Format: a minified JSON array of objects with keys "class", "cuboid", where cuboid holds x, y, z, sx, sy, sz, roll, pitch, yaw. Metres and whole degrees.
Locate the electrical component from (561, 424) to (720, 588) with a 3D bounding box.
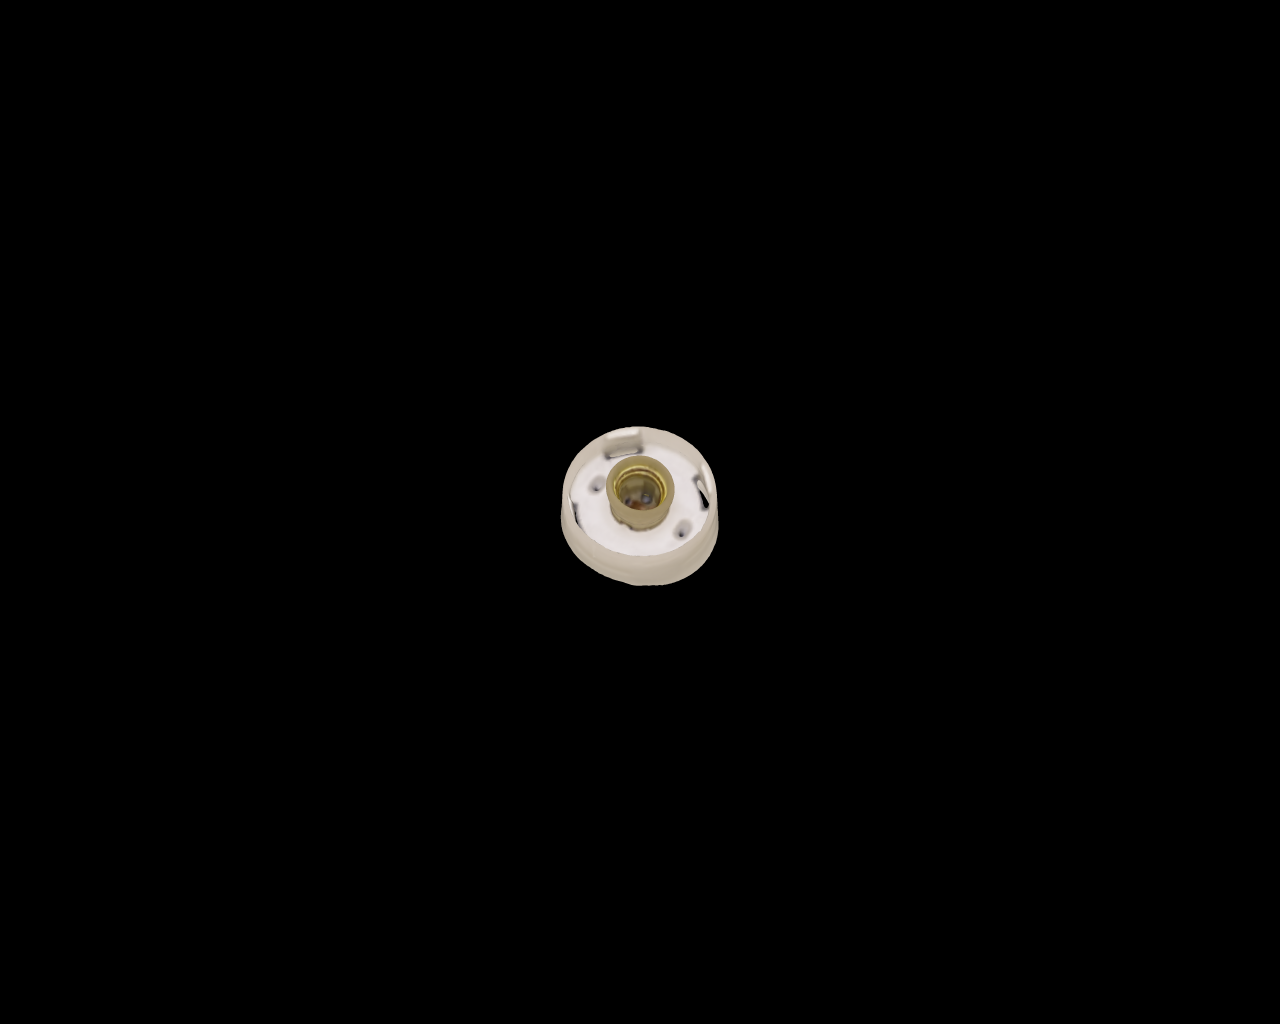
[{"class":"electrical component","cuboid":[0.001,-0.003,0.650,0.099,0.099,0.064,0,-28,0]}]
